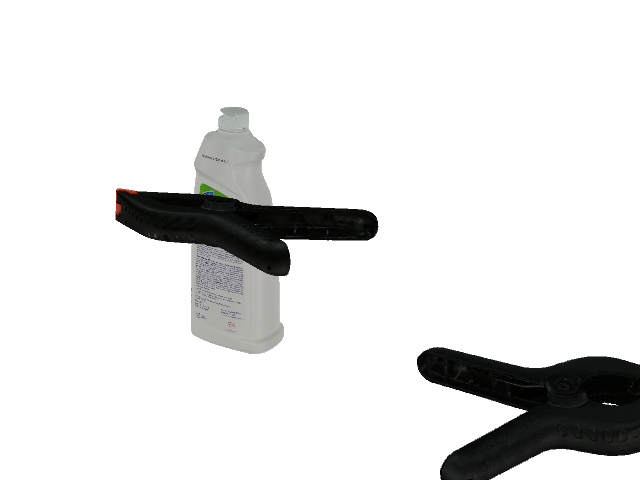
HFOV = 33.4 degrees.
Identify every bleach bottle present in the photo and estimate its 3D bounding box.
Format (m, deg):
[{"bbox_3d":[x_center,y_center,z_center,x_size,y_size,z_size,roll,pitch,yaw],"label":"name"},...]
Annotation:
[{"bbox_3d":[-0.086,-0.013,1.117,0.103,0.251,0.068,13,23,25],"label":"bleach bottle"}]

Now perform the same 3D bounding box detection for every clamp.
[{"bbox_3d":[0.144,0.109,0.655,0.171,0.039,0.120,-1,37,8],"label":"clamp"},{"bbox_3d":[-0.077,-0.012,0.828,0.210,0.036,0.164,8,13,18],"label":"clamp"}]
